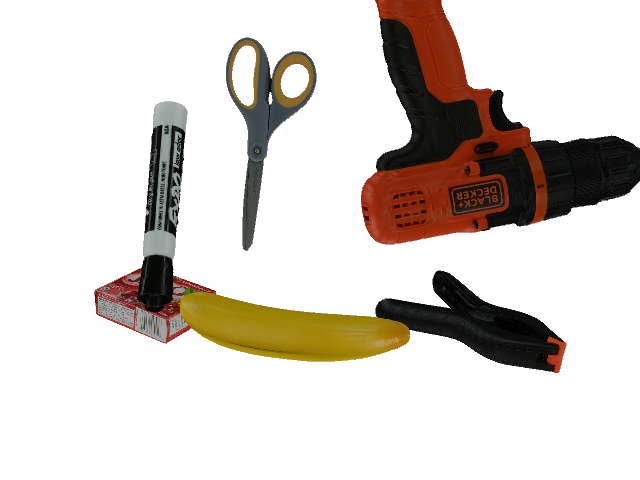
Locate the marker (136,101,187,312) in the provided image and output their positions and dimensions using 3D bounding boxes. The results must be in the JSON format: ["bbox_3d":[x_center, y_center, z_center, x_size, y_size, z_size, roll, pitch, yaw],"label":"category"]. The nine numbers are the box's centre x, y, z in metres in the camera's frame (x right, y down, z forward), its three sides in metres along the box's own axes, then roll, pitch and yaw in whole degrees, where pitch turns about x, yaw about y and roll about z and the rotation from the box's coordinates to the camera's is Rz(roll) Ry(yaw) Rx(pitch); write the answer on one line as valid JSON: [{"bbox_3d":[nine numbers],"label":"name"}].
[{"bbox_3d":[-0.086,-0.019,0.582,0.020,0.121,0.020,1,-23,0],"label":"marker"}]

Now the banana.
[{"bbox_3d":[-0.033,0.064,0.825,0.198,0.037,0.069,11,31,20],"label":"banana"}]

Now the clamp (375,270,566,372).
[{"bbox_3d":[0.149,0.073,0.992,0.172,0.039,0.120,21,31,21],"label":"clamp"}]

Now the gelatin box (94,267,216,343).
[{"bbox_3d":[-0.155,0.057,1.001,0.089,0.030,0.073,19,27,28],"label":"gelatin box"}]

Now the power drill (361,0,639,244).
[{"bbox_3d":[0.105,-0.099,0.664,0.184,0.187,0.057,-11,7,-9],"label":"power drill"}]

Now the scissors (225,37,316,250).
[{"bbox_3d":[-0.043,-0.097,1.029,0.096,0.202,0.016,-9,3,-2],"label":"scissors"}]
